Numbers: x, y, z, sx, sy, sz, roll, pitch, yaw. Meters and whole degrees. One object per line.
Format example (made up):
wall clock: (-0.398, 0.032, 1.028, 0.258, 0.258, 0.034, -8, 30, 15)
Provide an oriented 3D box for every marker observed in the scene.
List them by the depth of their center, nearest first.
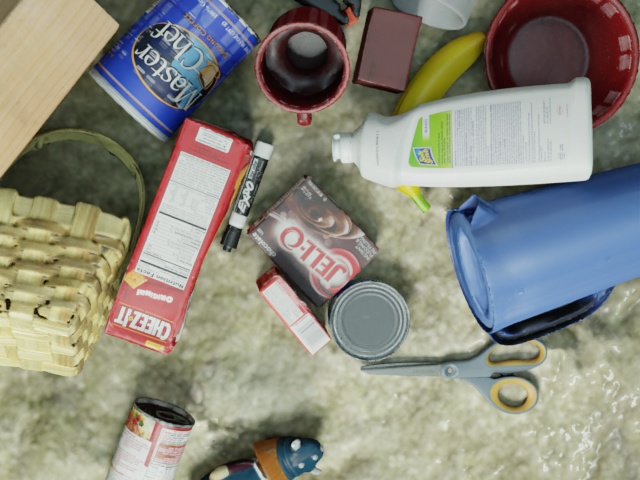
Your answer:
marker: (-0.077, -0.044, 1.114, 0.020, 0.020, 0.121, 20, 95, -6)

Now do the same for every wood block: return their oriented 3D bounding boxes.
wood block: (-0.291, -0.149, 0.964, 0.206, 0.091, 0.090, -54, 132, -7)

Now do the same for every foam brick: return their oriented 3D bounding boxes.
foam brick: (0.068, -0.194, 1.092, 0.053, 0.051, 0.078, 13, 95, -5)

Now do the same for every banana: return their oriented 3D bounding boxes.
banana: (0.111, -0.132, 1.112, 0.069, 0.037, 0.198, 17, 96, -21)

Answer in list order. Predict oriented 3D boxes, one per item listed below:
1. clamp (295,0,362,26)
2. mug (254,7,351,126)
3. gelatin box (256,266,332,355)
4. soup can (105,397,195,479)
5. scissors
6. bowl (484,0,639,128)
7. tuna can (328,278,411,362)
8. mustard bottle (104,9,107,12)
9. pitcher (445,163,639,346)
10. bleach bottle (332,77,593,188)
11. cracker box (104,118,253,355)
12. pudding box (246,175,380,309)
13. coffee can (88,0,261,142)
clamp: (-0.026, -0.308, 1.078, 0.164, 0.036, 0.210, -23, 100, -1)
mug: (-0.015, -0.172, 1.066, 0.093, 0.081, 0.117, -1, 118, 4)
gelatin box: (-0.028, 0.071, 1.104, 0.030, 0.073, 0.089, -39, 97, -1)
soup can: (-0.179, 0.225, 1.113, 0.068, 0.068, 0.102, 20, 95, -6)
scissors: (0.151, 0.157, 1.156, 0.201, 0.016, 0.096, -14, 98, -2)
bowl: (0.243, -0.189, 1.103, 0.162, 0.055, 0.162, 0, 97, -4)
tuna can: (0.051, 0.083, 1.131, 0.086, 0.034, 0.086, 0, 97, -4)
mustard bottle: (-0.304, -0.198, 1.059, 0.191, 0.058, 0.096, -14, 106, -3)
pitcher: (0.261, 0.008, 1.099, 0.242, 0.149, 0.145, -17, 76, -5)
bleach bottle: (0.138, -0.103, 1.053, 0.251, 0.068, 0.102, -1, 81, 10)
cracker box: (-0.132, -0.009, 1.041, 0.072, 0.164, 0.214, 21, 94, -5)
pudding box: (-0.007, 0.001, 1.114, 0.090, 0.039, 0.113, -44, 98, 2)
coffee can: (-0.142, -0.181, 1.051, 0.103, 0.103, 0.140, 44, 91, -8)
